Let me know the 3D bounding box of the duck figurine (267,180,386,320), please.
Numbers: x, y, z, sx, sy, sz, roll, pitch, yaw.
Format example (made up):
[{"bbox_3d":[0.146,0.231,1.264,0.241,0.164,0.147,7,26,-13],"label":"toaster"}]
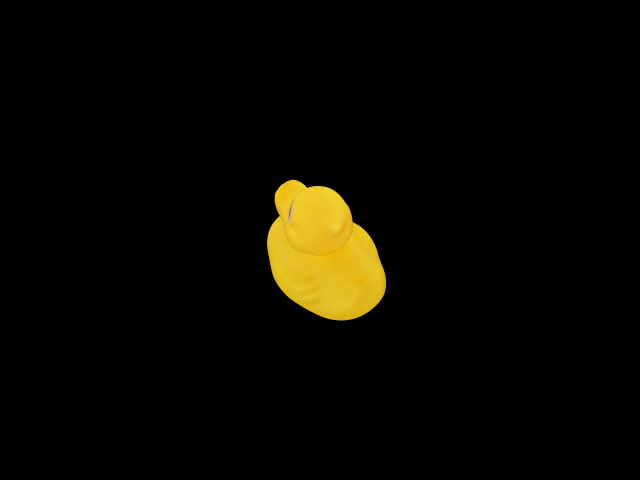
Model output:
[{"bbox_3d":[0.004,0.001,0.400,0.078,0.086,0.104,-36,66,-18],"label":"duck figurine"}]
